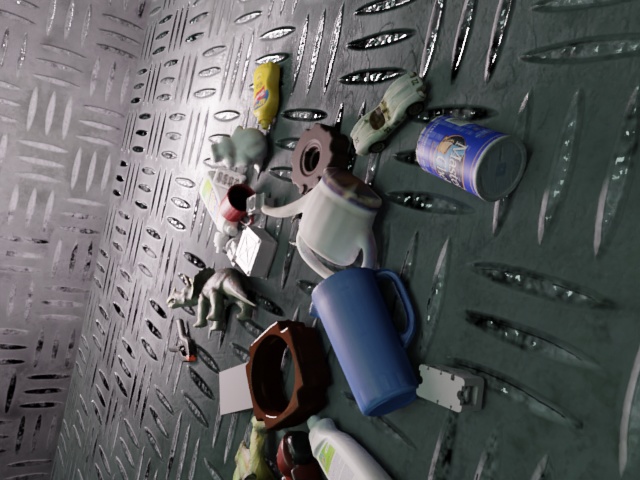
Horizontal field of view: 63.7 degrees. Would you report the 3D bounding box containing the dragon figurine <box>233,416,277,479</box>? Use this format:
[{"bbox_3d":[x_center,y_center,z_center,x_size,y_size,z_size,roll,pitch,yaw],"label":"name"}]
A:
[{"bbox_3d":[-0.159,0.593,1.193,0.244,0.122,0.410,-158,82,-71],"label":"dragon figurine"}]

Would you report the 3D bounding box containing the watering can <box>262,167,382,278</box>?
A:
[{"bbox_3d":[0.003,-0.055,1.093,0.352,0.104,0.221,40,115,35],"label":"watering can"}]

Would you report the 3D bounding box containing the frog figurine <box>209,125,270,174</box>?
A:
[{"bbox_3d":[-0.227,-0.262,1.443,0.121,0.159,0.140,-32,57,45],"label":"frog figurine"}]
